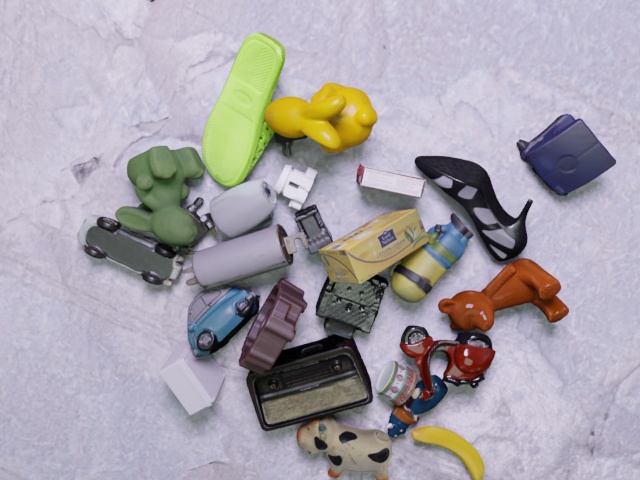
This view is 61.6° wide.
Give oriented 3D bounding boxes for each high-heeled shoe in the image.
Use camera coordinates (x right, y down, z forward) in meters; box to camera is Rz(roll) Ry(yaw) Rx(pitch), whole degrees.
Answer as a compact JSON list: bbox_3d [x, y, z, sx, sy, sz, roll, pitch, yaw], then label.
[{"bbox_3d":[0.273,-0.057,0.995,0.249,0.086,0.145,26,131,10],"label":"high-heeled shoe"}]

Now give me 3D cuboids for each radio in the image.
[{"bbox_3d":[-0.022,0.276,1.056,0.230,0.073,0.131,-17,102,4],"label":"radio"}]

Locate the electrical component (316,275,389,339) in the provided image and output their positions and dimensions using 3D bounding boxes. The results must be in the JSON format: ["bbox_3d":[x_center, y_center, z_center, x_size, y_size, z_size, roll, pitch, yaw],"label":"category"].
[{"bbox_3d":[0.056,0.118,1.029,0.115,0.058,0.134,18,102,-2],"label":"electrical component"}]

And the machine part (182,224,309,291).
[{"bbox_3d":[-0.138,0.032,0.967,0.243,0.079,0.079,-18,102,13],"label":"machine part"}]

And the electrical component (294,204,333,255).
[{"bbox_3d":[-0.002,-0.003,0.993,0.048,0.075,0.119,-24,104,5],"label":"electrical component"}]

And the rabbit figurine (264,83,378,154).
[{"bbox_3d":[-0.003,-0.195,0.890,0.173,0.162,0.121,-1,111,-21],"label":"rabbit figurine"}]

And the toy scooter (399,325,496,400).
[{"bbox_3d":[0.240,0.238,1.020,0.184,0.075,0.135,6,73,1],"label":"toy scooter"}]

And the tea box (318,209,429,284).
[{"bbox_3d":[0.095,0.010,0.945,0.170,0.098,0.068,-27,102,-26],"label":"tea box"}]

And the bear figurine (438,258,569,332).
[{"bbox_3d":[0.332,0.120,0.993,0.196,0.132,0.120,-32,129,1],"label":"bear figurine"}]

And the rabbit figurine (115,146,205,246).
[{"bbox_3d":[-0.282,-0.066,0.946,0.159,0.121,0.170,-16,90,19],"label":"rabbit figurine"}]

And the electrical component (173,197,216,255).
[{"bbox_3d":[-0.238,-0.020,1.004,0.102,0.045,0.078,-39,101,8],"label":"electrical component"}]

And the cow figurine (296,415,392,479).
[{"bbox_3d":[0.049,0.408,1.082,0.195,0.085,0.127,8,109,1],"label":"cow figurine"}]

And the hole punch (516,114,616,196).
[{"bbox_3d":[0.439,-0.148,0.951,0.116,0.092,0.142,-43,103,13],"label":"hole punch"}]

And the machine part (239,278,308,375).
[{"bbox_3d":[-0.087,0.158,0.984,0.056,0.179,0.179,29,101,-10],"label":"machine part"}]

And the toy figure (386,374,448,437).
[{"bbox_3d":[0.190,0.335,1.079,0.064,0.058,0.154,42,104,-3],"label":"toy figure"}]

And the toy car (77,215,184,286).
[{"bbox_3d":[-0.354,0.019,1.010,0.202,0.056,0.073,26,96,-7],"label":"toy car"}]

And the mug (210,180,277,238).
[{"bbox_3d":[-0.124,-0.055,0.969,0.107,0.081,0.109,-27,136,26],"label":"mug"}]

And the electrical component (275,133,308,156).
[{"bbox_3d":[-0.051,-0.201,0.973,0.063,0.021,0.094,-8,103,2],"label":"electrical component"}]

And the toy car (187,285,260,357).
[{"bbox_3d":[-0.195,0.139,1.014,0.103,0.109,0.161,44,91,8],"label":"toy car"}]

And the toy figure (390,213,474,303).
[{"bbox_3d":[0.203,0.036,0.992,0.082,0.089,0.180,44,102,-4],"label":"toy figure"}]
